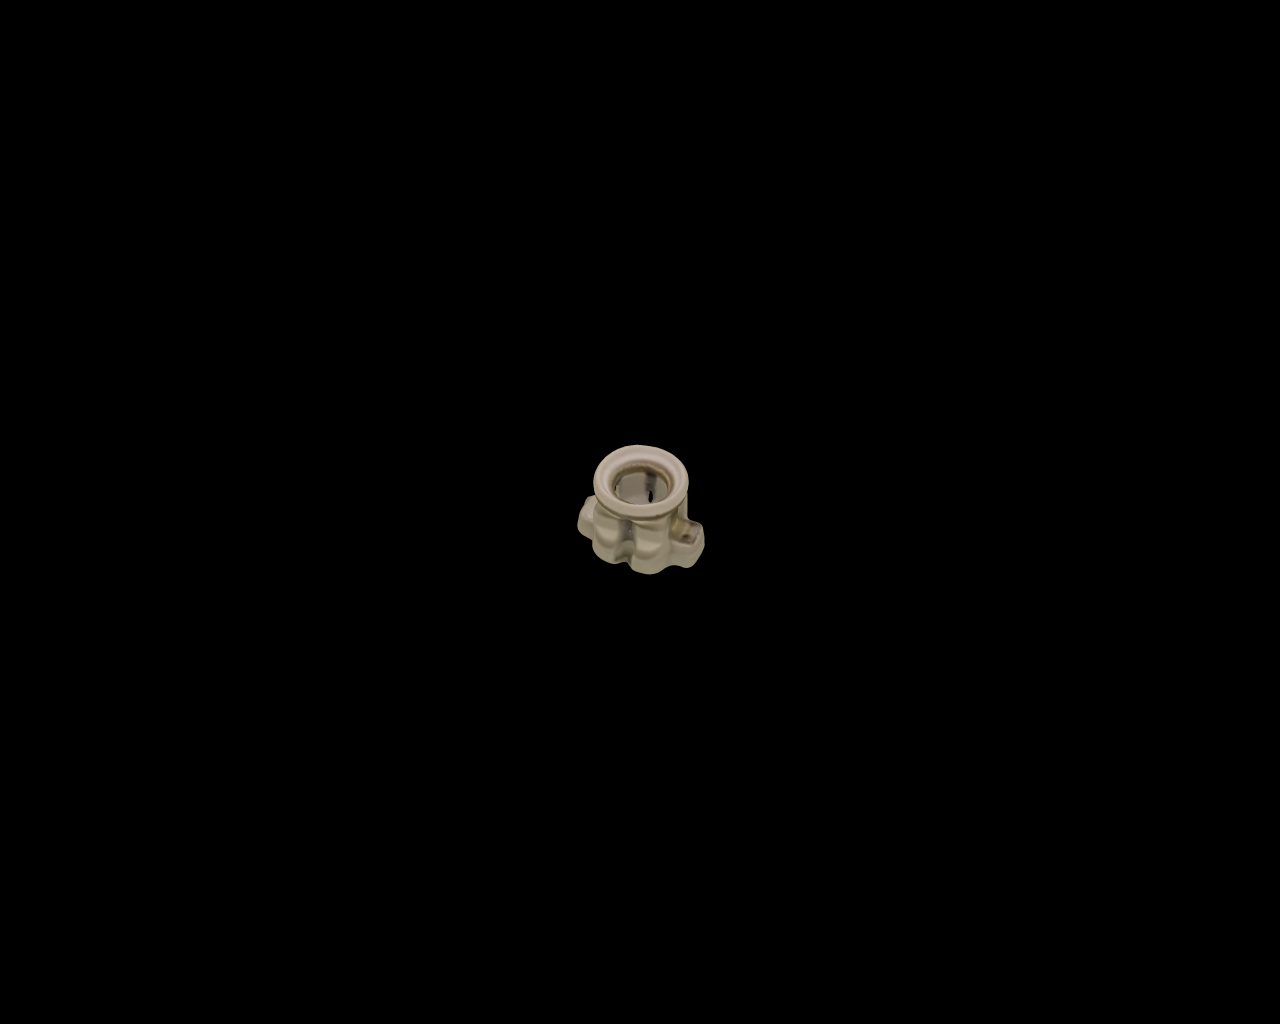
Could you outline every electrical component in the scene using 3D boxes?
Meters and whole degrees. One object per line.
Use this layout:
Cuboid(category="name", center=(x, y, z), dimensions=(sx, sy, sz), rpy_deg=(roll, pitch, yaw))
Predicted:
Cuboid(category="electrical component", center=(0.001, -0.003, 0.650), dimensions=(0.078, 0.056, 0.058), rpy_deg=(17, 48, 16))
